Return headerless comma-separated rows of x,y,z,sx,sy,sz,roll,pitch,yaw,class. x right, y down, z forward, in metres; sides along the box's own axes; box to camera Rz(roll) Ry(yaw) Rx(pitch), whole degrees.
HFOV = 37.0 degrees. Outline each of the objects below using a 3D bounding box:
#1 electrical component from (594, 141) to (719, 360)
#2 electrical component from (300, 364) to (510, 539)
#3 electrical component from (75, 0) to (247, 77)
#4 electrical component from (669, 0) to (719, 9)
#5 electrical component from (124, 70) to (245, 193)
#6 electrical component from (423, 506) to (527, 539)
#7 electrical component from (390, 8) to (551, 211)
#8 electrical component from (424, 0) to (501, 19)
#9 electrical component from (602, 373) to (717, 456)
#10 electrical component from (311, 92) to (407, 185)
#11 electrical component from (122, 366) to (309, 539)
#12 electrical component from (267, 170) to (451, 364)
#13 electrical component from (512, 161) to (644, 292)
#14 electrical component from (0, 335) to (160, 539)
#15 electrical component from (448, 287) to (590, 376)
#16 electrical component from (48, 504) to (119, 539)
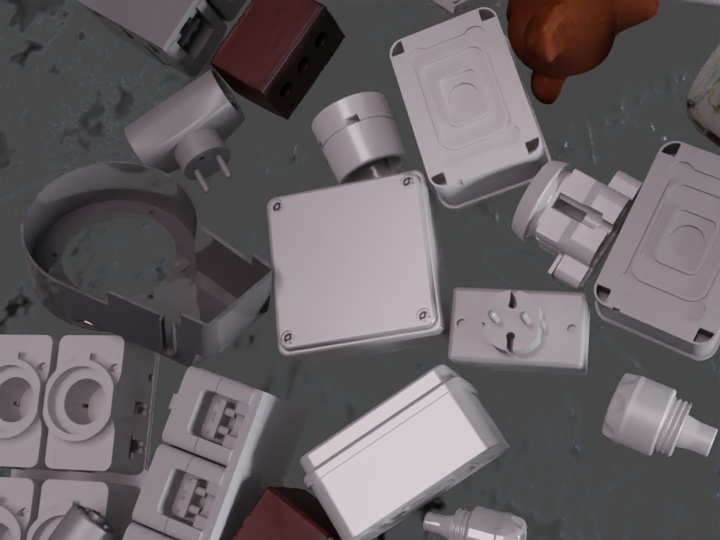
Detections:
0.199,-0.011,0.654,0.078,0.057,0.113,25,84,20,electrical component
0.028,0.113,0.661,0.113,0.078,0.057,-35,72,5,electrical component
-0.125,-0.231,0.802,0.089,0.062,0.150,31,86,21,electrical component
0.239,-0.214,0.670,0.060,0.108,0.108,19,82,14,electrical component
-0.118,-0.092,0.774,0.077,0.043,0.079,-33,70,6,electrical component
0.069,0.161,0.660,0.061,0.035,0.035,10,79,20,electrical component
0.074,-0.104,0.714,0.078,0.057,0.113,-20,72,11,electrical component
0.046,-0.232,0.745,0.121,0.063,0.079,38,48,21,electrical component
0.180,0.091,0.641,0.062,0.043,0.043,22,83,19,electrical component
0.001,-0.087,0.733,0.055,0.055,0.047,-25,74,9,electrical component
-0.098,0.144,0.683,0.062,0.089,0.150,17,81,19,electrical component
0.000,0.000,0.709,0.109,0.056,0.108,-10,74,14,electrical component
0.133,-0.033,0.679,0.057,0.058,0.078,32,87,18,electrical component
-0.207,0.140,0.732,0.105,0.060,0.186,-1,76,16,electrical component
0.096,0.034,0.662,0.083,0.076,0.047,2,77,17,electrical component
-0.180,0.177,0.660,0.044,0.044,0.065,32,81,21,electrical component
